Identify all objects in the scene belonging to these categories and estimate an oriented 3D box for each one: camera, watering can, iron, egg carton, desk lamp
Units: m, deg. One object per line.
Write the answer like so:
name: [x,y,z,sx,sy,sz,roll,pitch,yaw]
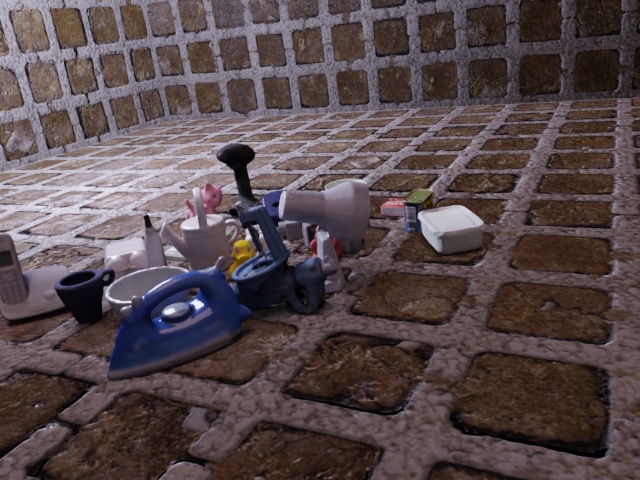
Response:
camera: [0.046,-0.040,1.377,0.142,0.101,0.137,7,25,32]
watering can: [-0.274,-0.023,1.310,0.173,0.194,0.100,-20,24,-30]
iron: [-0.253,0.128,0.984,0.259,0.141,0.118,-21,25,-32]
egg carton: [-0.455,0.048,1.360,0.107,0.069,0.150,-15,22,-18]
desk lamp: [0.004,-0.006,1.144,0.203,0.214,0.117,-11,21,-10]

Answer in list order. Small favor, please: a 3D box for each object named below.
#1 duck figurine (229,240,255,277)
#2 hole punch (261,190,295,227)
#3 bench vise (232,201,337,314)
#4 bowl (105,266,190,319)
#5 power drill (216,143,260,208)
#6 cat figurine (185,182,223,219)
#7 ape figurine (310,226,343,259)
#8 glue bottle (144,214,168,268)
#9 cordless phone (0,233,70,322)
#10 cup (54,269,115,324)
duck figurine: [-0.166,0.040,1.261,0.077,0.086,0.104,-11,21,-8]
hole punch: [-0.100,-0.080,1.544,0.108,0.091,0.101,-9,21,-5]
bench vise: [-0.077,0.026,1.080,0.207,0.220,0.121,-8,21,-2]
bowl: [-0.331,0.117,1.132,0.167,0.075,0.167,-6,21,3]
power drill: [-0.243,-0.194,1.723,0.075,0.209,0.230,-3,21,11]
cat figurine: [-0.332,-0.110,1.662,0.128,0.118,0.067,-19,24,-29]
ape figurine: [0.012,0.005,1.285,0.076,0.092,0.077,-12,21,-11]
glue bottle: [-0.357,0.025,1.243,0.037,0.173,0.078,-11,21,-10]
cordless phone: [-0.606,0.068,1.198,0.148,0.185,0.094,-15,22,-18]
cup: [-0.464,0.114,1.157,0.118,0.095,0.091,-25,27,-37]
